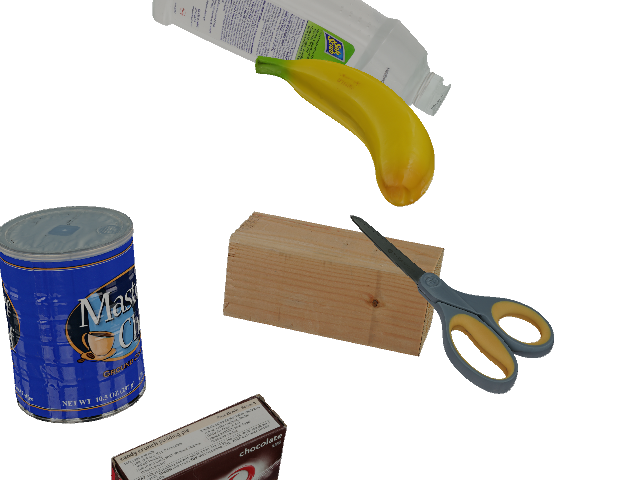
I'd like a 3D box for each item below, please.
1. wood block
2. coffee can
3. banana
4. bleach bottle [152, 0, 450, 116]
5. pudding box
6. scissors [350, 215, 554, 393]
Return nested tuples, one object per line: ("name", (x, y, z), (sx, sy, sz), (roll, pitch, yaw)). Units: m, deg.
("wood block", (0.013, 0.043, 1.097), (0.206, 0.091, 0.090), (11, 22, 11))
("coffee can", (-0.192, 0.055, 0.830), (0.103, 0.140, 0.103), (-1, 21, 0))
("banana", (0.027, -0.072, 0.668), (0.069, 0.037, 0.198), (-15, 35, -22))
("bleach bottle", (-0.013, -0.169, 0.869), (0.251, 0.068, 0.103), (30, -35, 6))
("pudding box", (-0.080, 0.159, 0.696), (0.113, 0.090, 0.039), (-22, 50, -32))
("scissors", (0.107, 0.037, 0.842), (0.096, 0.016, 0.202), (-12, 48, -21))
